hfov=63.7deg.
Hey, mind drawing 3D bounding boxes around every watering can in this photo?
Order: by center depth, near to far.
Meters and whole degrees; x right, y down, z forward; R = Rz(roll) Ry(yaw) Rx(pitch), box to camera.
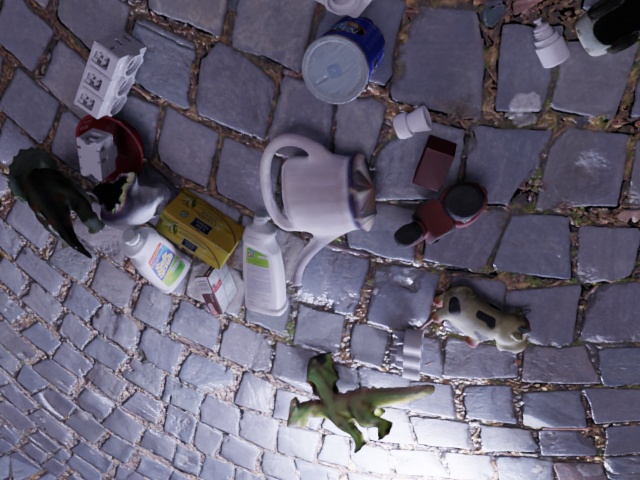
[{"bbox_3d":[0.003,-0.051,1.011,0.224,0.106,0.340,0,122,19],"label":"watering can"}]

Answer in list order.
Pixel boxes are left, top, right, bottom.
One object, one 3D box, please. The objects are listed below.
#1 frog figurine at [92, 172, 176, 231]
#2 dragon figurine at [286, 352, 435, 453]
[{"bbox_3d":[-0.382,-0.071,1.100,0.136,0.125,0.158,-35,150,14],"label":"frog figurine"},{"bbox_3d":[0.066,0.386,1.295,0.242,0.124,0.404,45,117,-2],"label":"dragon figurine"}]
